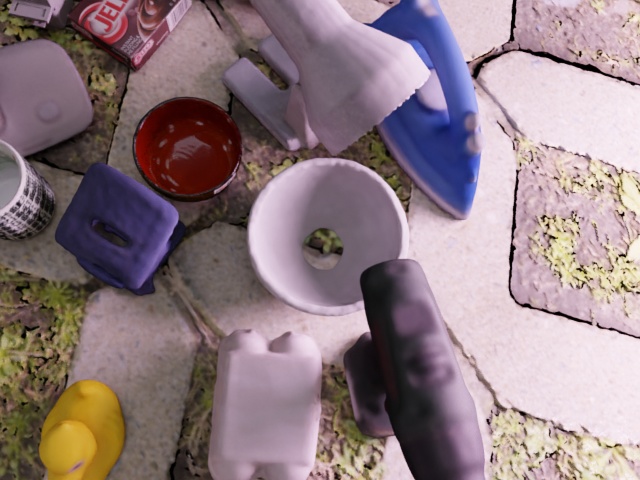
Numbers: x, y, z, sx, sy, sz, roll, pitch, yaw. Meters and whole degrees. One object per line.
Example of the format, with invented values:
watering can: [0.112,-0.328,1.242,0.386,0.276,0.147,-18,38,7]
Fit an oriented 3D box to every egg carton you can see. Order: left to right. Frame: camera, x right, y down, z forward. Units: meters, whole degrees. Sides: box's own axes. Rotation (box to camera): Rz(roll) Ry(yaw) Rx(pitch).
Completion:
egg carton: [-0.052,0.165,0.566,0.107,0.069,0.150,4,76,-6]

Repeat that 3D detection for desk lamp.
desk lamp: [-0.007,-0.168,0.576,0.203,0.213,0.118,45,76,5]

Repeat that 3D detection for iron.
iron: [0.131,-0.157,0.627,0.119,0.141,0.258,-20,80,-11]

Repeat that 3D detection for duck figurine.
duck figurine: [-0.228,0.184,0.532,0.077,0.086,0.104,6,76,-5]

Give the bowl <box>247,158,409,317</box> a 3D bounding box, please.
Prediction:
bowl: [0.006,0.002,0.609,0.167,0.074,0.167,2,77,-6]

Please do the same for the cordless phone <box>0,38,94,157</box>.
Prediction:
cordless phone: [-0.315,-0.155,0.550,0.148,0.185,0.094,-27,81,-12]

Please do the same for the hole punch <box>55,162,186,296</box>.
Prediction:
hole punch: [-0.201,-0.008,0.578,0.108,0.091,0.101,32,75,2]

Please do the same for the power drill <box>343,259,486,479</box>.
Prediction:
power drill: [0.079,0.138,0.516,0.076,0.208,0.229,-11,78,-9]
